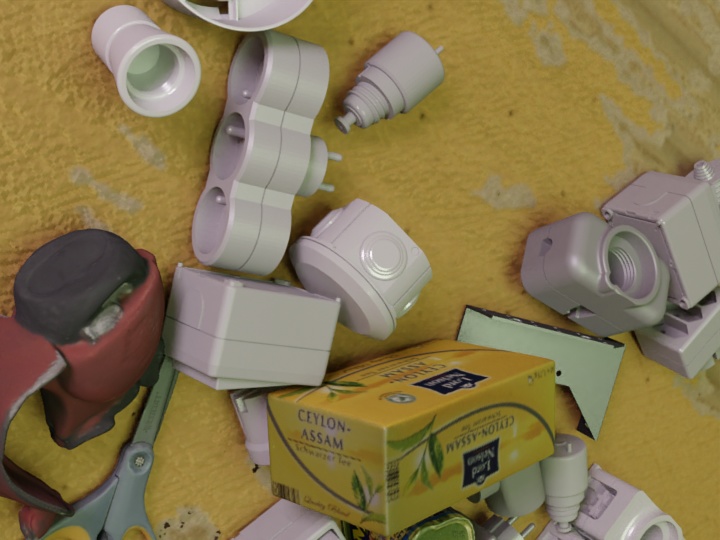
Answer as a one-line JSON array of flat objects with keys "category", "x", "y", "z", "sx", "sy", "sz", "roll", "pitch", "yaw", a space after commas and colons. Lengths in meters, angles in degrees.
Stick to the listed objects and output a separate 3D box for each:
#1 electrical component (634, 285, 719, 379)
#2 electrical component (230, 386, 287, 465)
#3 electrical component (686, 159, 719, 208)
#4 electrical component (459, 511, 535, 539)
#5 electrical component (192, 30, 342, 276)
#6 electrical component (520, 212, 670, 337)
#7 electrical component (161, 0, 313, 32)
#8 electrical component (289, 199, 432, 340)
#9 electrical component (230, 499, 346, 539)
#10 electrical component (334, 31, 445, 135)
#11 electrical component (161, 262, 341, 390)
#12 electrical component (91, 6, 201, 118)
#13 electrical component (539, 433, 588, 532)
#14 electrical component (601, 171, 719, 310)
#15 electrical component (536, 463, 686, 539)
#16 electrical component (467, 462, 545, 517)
[{"category": "electrical component", "x": 0.260, "y": 0.054, "z": 0.842, "sx": 0.065, "sy": 0.047, "sz": 0.076, "roll": -46, "pitch": 133, "yaw": -13}, {"category": "electrical component", "x": -0.056, "y": 0.091, "z": 0.666, "sx": 0.040, "sy": 0.040, "sz": 0.046, "roll": -27, "pitch": 110, "yaw": -23}, {"category": "electrical component", "x": 0.274, "y": -0.049, "z": 0.826, "sx": 0.043, "sy": 0.043, "sz": 0.081, "roll": -41, "pitch": 119, "yaw": -16}, {"category": "electrical component", "x": 0.097, "y": 0.204, "z": 0.781, "sx": 0.077, "sy": 0.047, "sz": 0.065, "roll": -40, "pitch": 119, "yaw": -17}, {"category": "electrical component", "x": -0.044, "y": -0.064, "z": 0.626, "sx": 0.074, "sy": 0.052, "sz": 0.138, "roll": 11, "pitch": 96, "yaw": -33}, {"category": "electrical component", "x": 0.168, "y": 0.003, "z": 0.752, "sx": 0.095, "sy": 0.059, "sz": 0.053, "roll": 29, "pitch": 61, "yaw": -25}, {"category": "electrical component", "x": -0.072, "y": -0.178, "z": 0.573, "sx": 0.099, "sy": 0.064, "sz": 0.099, "roll": -8, "pitch": 107, "yaw": -29}, {"category": "electrical component", "x": 0.000, "y": 0.000, "z": 0.653, "sx": 0.051, "sy": 0.080, "sz": 0.080, "roll": -46, "pitch": 121, "yaw": -19}, {"category": "electrical component", "x": -0.032, "y": 0.202, "z": 0.696, "sx": 0.062, "sy": 0.061, "sz": 0.096, "roll": -36, "pitch": 118, "yaw": -18}, {"category": "electrical component", "x": 0.016, "y": -0.111, "z": 0.657, "sx": 0.078, "sy": 0.040, "sz": 0.040, "roll": -42, "pitch": 120, "yaw": -15}, {"category": "electrical component", "x": -0.060, "y": 0.037, "z": 0.628, "sx": 0.096, "sy": 0.062, "sz": 0.061, "roll": 10, "pitch": 94, "yaw": -40}, {"category": "electrical component", "x": -0.115, "y": -0.112, "z": 0.563, "sx": 0.044, "sy": 0.065, "sz": 0.044, "roll": -17, "pitch": 128, "yaw": -23}, {"category": "electrical component", "x": 0.151, "y": 0.159, "z": 0.807, "sx": 0.040, "sy": 0.040, "sz": 0.078, "roll": -16, "pitch": 110, "yaw": -27}, {"category": "electrical component", "x": 0.234, "y": -0.020, "z": 0.798, "sx": 0.061, "sy": 0.062, "sz": 0.096, "roll": -37, "pitch": 118, "yaw": -18}, {"category": "electrical component", "x": 0.222, "y": 0.256, "z": 0.862, "sx": 0.105, "sy": 0.060, "sz": 0.186, "roll": -50, "pitch": 121, "yaw": -11}, {"category": "electrical component", "x": 0.090, "y": 0.139, "z": 0.762, "sx": 0.079, "sy": 0.044, "sz": 0.077, "roll": -24, "pitch": 114, "yaw": -24}]
